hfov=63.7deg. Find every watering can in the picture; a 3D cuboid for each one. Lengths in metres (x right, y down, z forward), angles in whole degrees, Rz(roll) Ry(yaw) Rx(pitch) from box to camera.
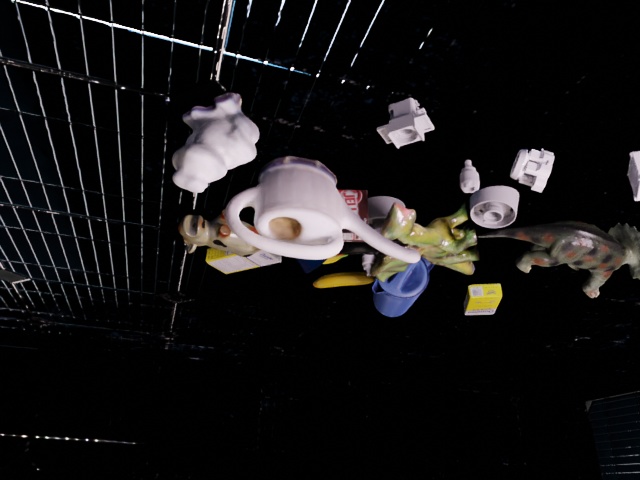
[{"bbox_3d":[0.003,-0.048,0.944,0.347,0.230,0.101,8,134,-11],"label":"watering can"}]

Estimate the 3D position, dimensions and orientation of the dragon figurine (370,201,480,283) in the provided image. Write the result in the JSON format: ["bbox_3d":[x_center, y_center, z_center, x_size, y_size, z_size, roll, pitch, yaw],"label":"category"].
[{"bbox_3d":[0.225,0.030,1.133,0.242,0.125,0.402,-17,147,8],"label":"dragon figurine"}]

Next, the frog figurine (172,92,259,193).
[{"bbox_3d":[-0.169,-0.140,0.835,0.137,0.163,0.120,-4,153,10],"label":"frog figurine"}]
